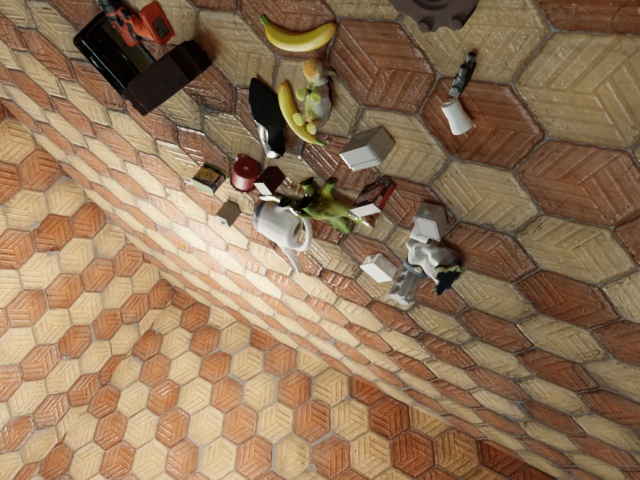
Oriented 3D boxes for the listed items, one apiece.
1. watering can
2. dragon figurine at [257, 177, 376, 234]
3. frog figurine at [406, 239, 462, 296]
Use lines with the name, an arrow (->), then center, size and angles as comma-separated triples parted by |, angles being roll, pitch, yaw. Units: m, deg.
watering can -> -0.132, -0.021, 1.811 | 0.225, 0.106, 0.339 | 28, 141, 14
dragon figurine -> 0.005, -0.079, 1.575 | 0.411, 0.124, 0.239 | 7, 152, 48
frog figurine -> 0.318, 0.053, 1.445 | 0.135, 0.122, 0.163 | 49, -171, -45
